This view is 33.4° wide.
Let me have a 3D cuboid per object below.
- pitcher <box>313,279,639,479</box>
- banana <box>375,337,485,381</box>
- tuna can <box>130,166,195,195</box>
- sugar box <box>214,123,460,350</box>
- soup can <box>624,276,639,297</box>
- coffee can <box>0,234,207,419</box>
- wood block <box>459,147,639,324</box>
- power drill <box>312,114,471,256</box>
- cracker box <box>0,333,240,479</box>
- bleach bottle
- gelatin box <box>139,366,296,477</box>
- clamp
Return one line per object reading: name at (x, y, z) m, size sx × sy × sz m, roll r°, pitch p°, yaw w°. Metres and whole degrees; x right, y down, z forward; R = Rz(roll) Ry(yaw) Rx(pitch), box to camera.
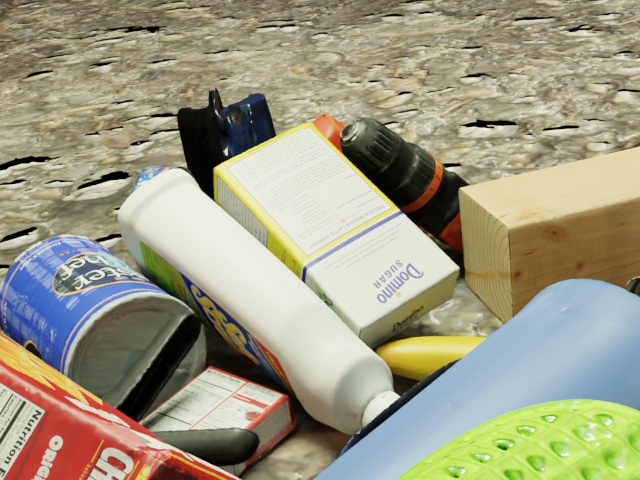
pitcher at (0.077, 0.128, 0.551) m, size 0.242 × 0.149 × 0.145 m, roll -29°, pitch 68°, yaw -32°
banana at (0.135, 0.084, 0.701) m, size 0.198 × 0.037 × 0.069 m, roll 3°, pitch -8°, yaw 33°
tuna can at (-0.139, -0.024, 0.965) m, size 0.034 × 0.086 × 0.086 m, roll 0°, pitch 26°, yaw 18°
sugar box at (0.009, -0.005, 0.779) m, size 0.093 × 0.048 × 0.176 m, roll -29°, pitch 62°, yaw -24°
soup can at (0.269, 0.046, 0.729) m, size 0.102 × 0.068 × 0.068 m, roll -14°, pitch 26°, yaw -15°
coffee can at (-0.159, 0.064, 0.764) m, size 0.102 × 0.103 × 0.140 m, roll -22°, pitch 29°, yaw -28°
wood block at (0.224, -0.009, 0.832) m, size 0.206 × 0.090 × 0.091 m, roll -13°, pitch 26°, yaw -12°
power drill at (0.052, -0.056, 0.912) m, size 0.057 × 0.184 × 0.188 m, roll -54°, pitch 32°, yaw -2°
cracker box at (-0.142, 0.104, 0.549) m, size 0.214 × 0.164 × 0.072 m, roll 24°, pitch 79°, yaw 24°
bleach bottle at (-0.035, 0.051, 0.727) m, size 0.068 × 0.102 × 0.251 m, roll -39°, pitch 52°, yaw -20°
gelatin box at (-0.071, 0.125, 0.697) m, size 0.073 × 0.030 × 0.089 m, roll 13°, pitch 34°, yaw 36°
clamp at (-0.128, 0.116, 0.663) m, size 0.171 × 0.039 × 0.120 m, roll -23°, pitch 41°, yaw 1°
